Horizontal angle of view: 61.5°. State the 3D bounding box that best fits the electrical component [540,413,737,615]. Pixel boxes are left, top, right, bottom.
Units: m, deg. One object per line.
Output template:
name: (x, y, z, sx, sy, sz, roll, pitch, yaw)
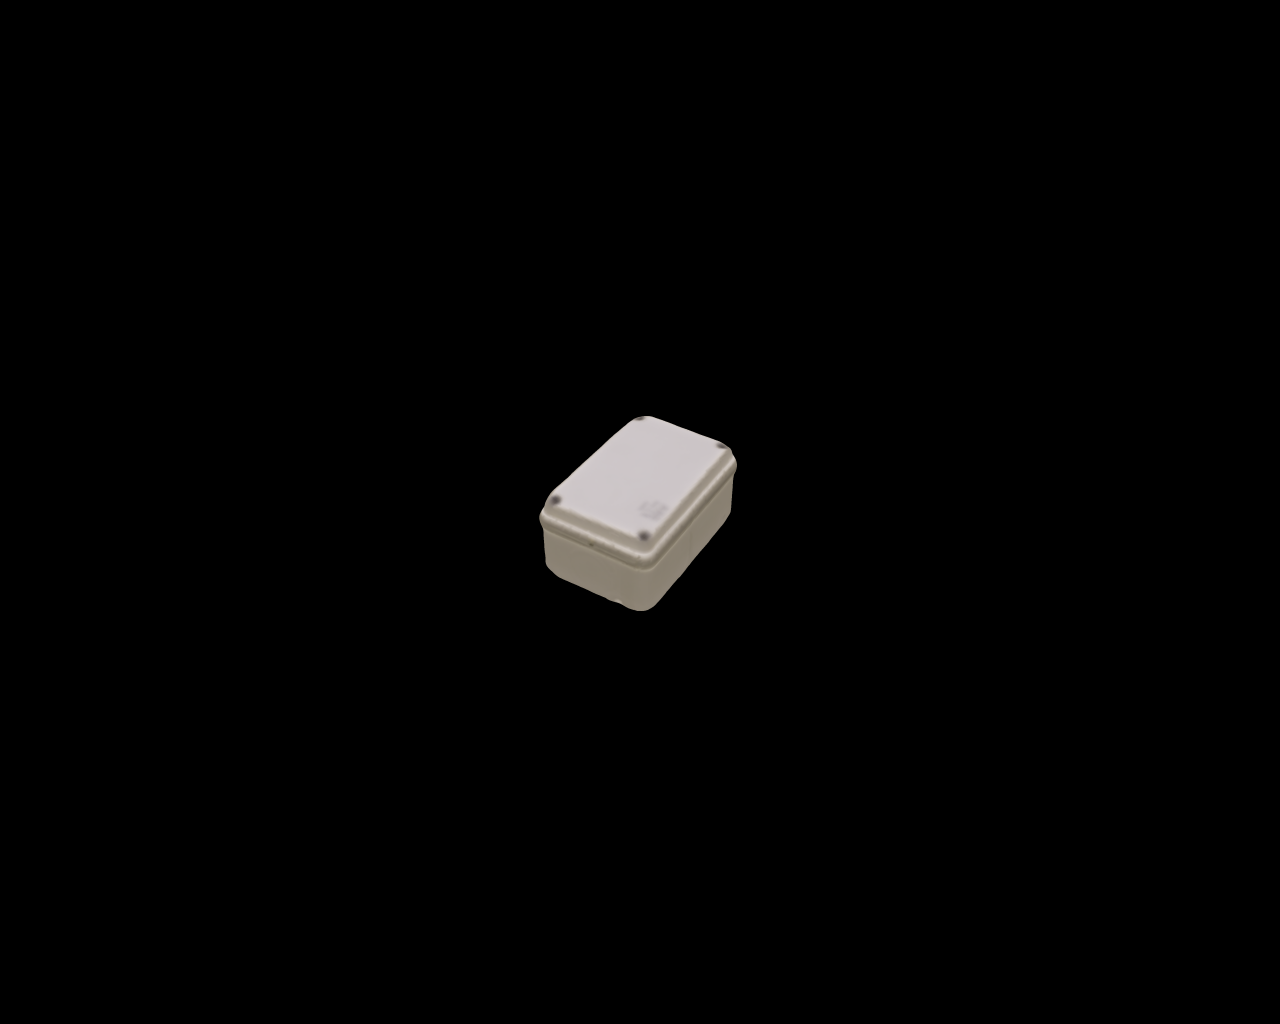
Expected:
electrical component: (0.001, -0.003, 0.650, 0.078, 0.057, 0.113, 22, 45, 23)
